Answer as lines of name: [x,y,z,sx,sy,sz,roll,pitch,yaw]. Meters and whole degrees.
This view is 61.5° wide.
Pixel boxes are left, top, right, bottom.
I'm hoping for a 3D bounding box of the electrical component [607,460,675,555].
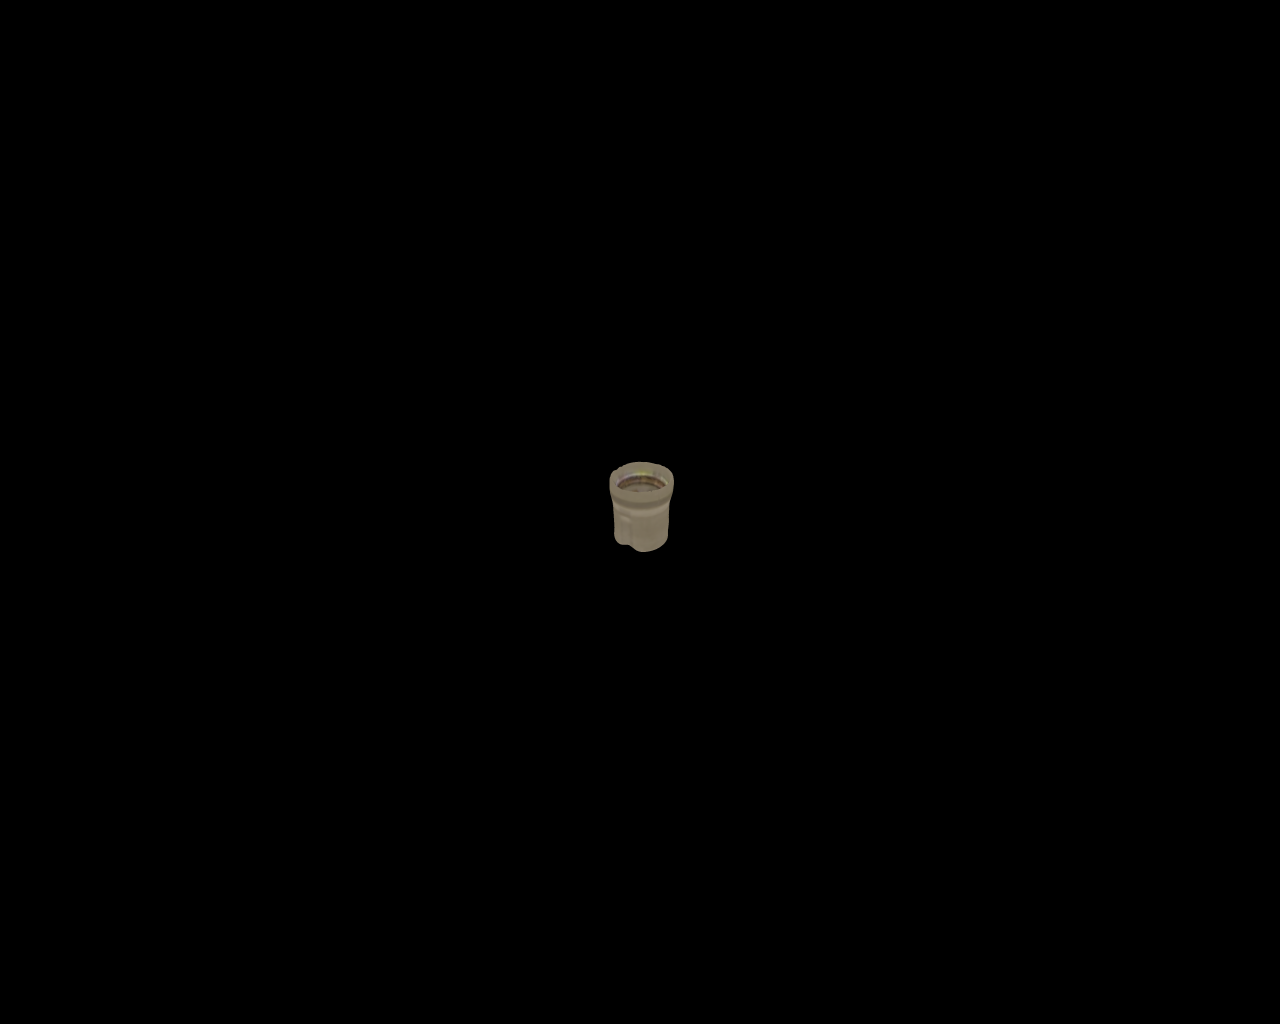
electrical component: [0.001,-0.003,0.650,0.040,0.046,0.040,0,31,0]
